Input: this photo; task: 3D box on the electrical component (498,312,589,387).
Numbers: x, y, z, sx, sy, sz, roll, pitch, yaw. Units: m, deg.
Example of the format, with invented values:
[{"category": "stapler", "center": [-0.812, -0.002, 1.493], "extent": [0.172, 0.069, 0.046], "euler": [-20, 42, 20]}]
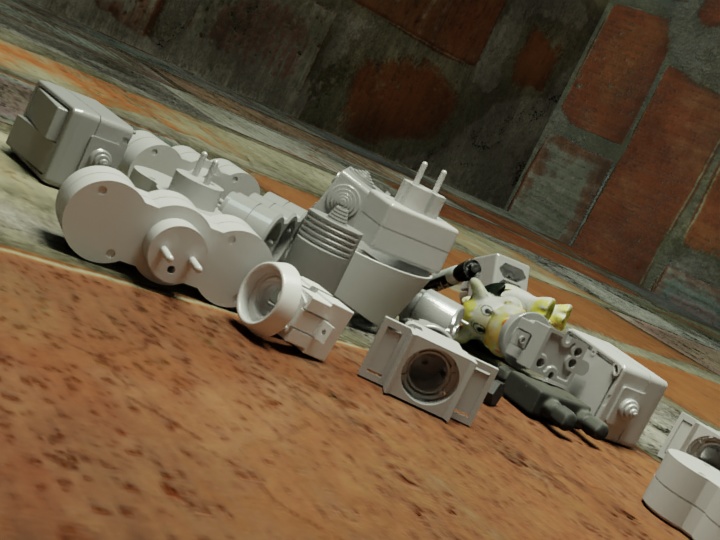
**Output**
[{"category": "electrical component", "center": [0.143, 0.061, 0.860], "extent": [0.066, 0.048, 0.055], "euler": [25, 2, -30]}]

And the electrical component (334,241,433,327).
[{"category": "electrical component", "center": [0.000, 0.000, 0.846], "extent": [0.099, 0.064, 0.099], "euler": [36, 1, -1]}]

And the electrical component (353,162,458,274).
[{"category": "electrical component", "center": [0.043, -0.047, 0.850], "extent": [0.066, 0.076, 0.047], "euler": [21, 10, -26]}]

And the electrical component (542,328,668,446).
[{"category": "electrical component", "center": [0.202, 0.099, 0.873], "extent": [0.061, 0.061, 0.096], "euler": [21, 10, -29]}]

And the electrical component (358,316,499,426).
[{"category": "electrical component", "center": [0.044, 0.063, 0.700], "extent": [0.081, 0.042, 0.064], "euler": [26, 8, -5]}]

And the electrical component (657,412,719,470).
[{"category": "electrical component", "center": [0.289, 0.154, 0.868], "extent": [0.081, 0.042, 0.064], "euler": [33, 10, 36]}]

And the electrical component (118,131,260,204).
[{"category": "electrical component", "center": [-0.139, -0.070, 0.913], "extent": [0.138, 0.052, 0.074], "euler": [16, 13, -46]}]

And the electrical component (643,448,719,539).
[{"category": "electrical component", "center": [0.249, 0.149, 0.675], "extent": [0.052, 0.073, 0.138], "euler": [19, 11, -39]}]

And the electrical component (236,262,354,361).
[{"category": "electrical component", "center": [-0.043, 0.024, 0.671], "extent": [0.055, 0.048, 0.066], "euler": [28, 5, -43]}]

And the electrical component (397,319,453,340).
[{"category": "electrical component", "center": [0.044, 0.055, 0.758], "extent": [0.040, 0.040, 0.046], "euler": [25, 4, -8]}]

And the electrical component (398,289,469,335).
[{"category": "electrical component", "center": [0.050, 0.033, 0.890], "extent": [0.078, 0.040, 0.040], "euler": [29, 9, 17]}]

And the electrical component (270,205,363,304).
[{"category": "electrical component", "center": [-0.030, -0.008, 0.774], "extent": [0.043, 0.081, 0.043], "euler": [25, 9, -4]}]

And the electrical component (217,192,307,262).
[{"category": "electrical component", "center": [-0.094, -0.038, 0.860], "extent": [0.074, 0.052, 0.138], "euler": [27, 9, 7]}]

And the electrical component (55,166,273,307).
[{"category": "electrical component", "center": [-0.116, -0.015, 0.662], "extent": [0.138, 0.052, 0.074], "euler": [21, 10, -27]}]

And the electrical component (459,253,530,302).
[{"category": "electrical component", "center": [0.129, 0.025, 1.110], "extent": [0.047, 0.065, 0.077], "euler": [20, -19, -32]}]

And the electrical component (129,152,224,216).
[{"category": "electrical component", "center": [-0.122, -0.049, 0.769], "extent": [0.052, 0.073, 0.138], "euler": [19, 12, -40]}]

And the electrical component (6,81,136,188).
[{"category": "electrical component", "center": [-0.220, -0.098, 0.816], "extent": [0.061, 0.061, 0.096], "euler": [18, 12, -42]}]

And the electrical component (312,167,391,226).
[{"category": "electrical component", "center": [-0.020, -0.046, 0.971], "extent": [0.048, 0.099, 0.099], "euler": [39, 9, -2]}]
